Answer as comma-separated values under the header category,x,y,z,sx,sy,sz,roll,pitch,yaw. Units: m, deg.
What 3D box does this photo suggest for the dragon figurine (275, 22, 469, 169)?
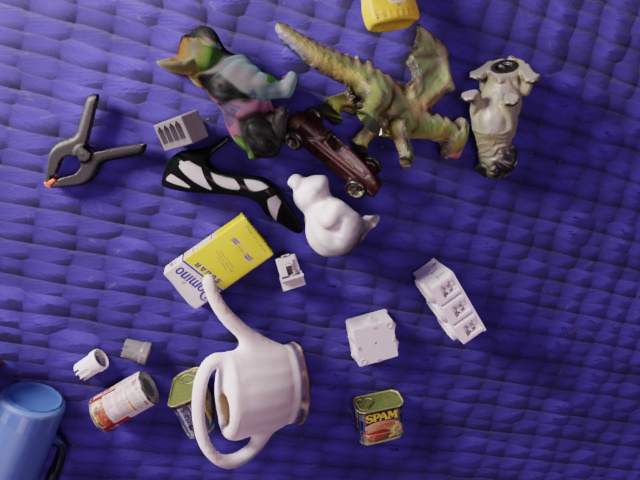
category,x,y,z,sx,sy,sz,roll,pitch,yaw
dragon figurine,0.131,-0.283,0.922,0.245,0.122,0.406,-48,111,-16

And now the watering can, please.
category,x,y,z,sx,sy,sz,roll,pitch,yaw
watering can,-0.123,0.232,0.939,0.224,0.104,0.348,0,90,-35

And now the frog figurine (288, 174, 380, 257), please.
category,x,y,z,sx,sy,sz,roll,pitch,yaw
frog figurine,0.003,-0.046,0.910,0.158,0.138,0.123,34,86,-21
